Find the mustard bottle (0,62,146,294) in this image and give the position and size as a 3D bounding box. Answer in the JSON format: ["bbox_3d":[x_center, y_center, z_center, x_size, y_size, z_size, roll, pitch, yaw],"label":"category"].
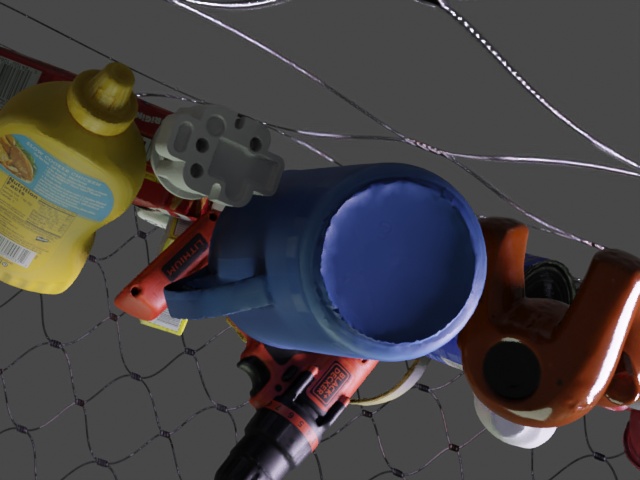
[{"bbox_3d":[-0.163,-0.044,0.666,0.096,0.058,0.192,33,133,-14],"label":"mustard bottle"}]

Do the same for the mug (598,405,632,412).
[{"bbox_3d":[0.275,0.117,0.998,0.081,0.093,0.117,25,-140,18],"label":"mug"}]

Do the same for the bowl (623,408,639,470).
[{"bbox_3d":[0.321,0.130,0.874,0.162,0.162,0.055,16,132,63],"label":"bowl"}]

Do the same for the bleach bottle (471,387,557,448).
[{"bbox_3d":[0.176,0.131,0.988,0.102,0.068,0.250,44,-167,7],"label":"bleach bottle"}]

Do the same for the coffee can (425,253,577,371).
[{"bbox_3d":[0.112,0.048,0.833,0.141,0.103,0.102,18,176,43],"label":"coffee can"}]

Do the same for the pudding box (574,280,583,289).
[{"bbox_3d":[0.176,0.069,0.897,0.114,0.090,0.039,20,179,18],"label":"pudding box"}]

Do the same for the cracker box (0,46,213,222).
[{"bbox_3d":[-0.163,-0.072,0.814,0.164,0.072,0.213,21,178,3],"label":"cracker box"}]

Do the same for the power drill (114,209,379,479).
[{"bbox_3d":[-0.064,0.085,0.806,0.187,0.184,0.057,46,151,-6],"label":"power drill"}]

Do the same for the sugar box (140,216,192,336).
[{"bbox_3d":[-0.121,0.000,0.979,0.048,0.093,0.176,21,-153,-7],"label":"sugar box"}]

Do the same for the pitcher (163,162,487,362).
[{"bbox_3d":[0.001,0.017,0.678,0.145,0.149,0.243,31,172,-12],"label":"pitcher"}]

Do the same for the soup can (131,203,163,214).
[{"bbox_3d":[-0.169,-0.062,1.111,0.068,0.068,0.102,20,178,-2],"label":"soup can"}]
